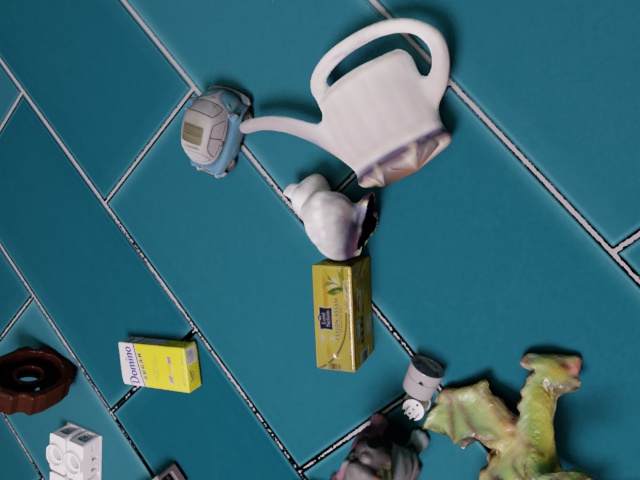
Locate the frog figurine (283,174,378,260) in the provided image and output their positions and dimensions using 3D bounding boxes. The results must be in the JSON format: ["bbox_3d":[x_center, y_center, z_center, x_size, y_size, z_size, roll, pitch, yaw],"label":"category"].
[{"bbox_3d":[0.002,-0.041,0.811,0.160,0.136,0.123,19,89,20],"label":"frog figurine"}]

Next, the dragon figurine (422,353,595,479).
[{"bbox_3d":[0.243,0.329,0.746,0.407,0.121,0.247,-49,40,11],"label":"dragon figurine"}]

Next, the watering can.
[{"bbox_3d":[0.049,-0.180,0.786,0.344,0.105,0.225,-28,86,24],"label":"watering can"}]
